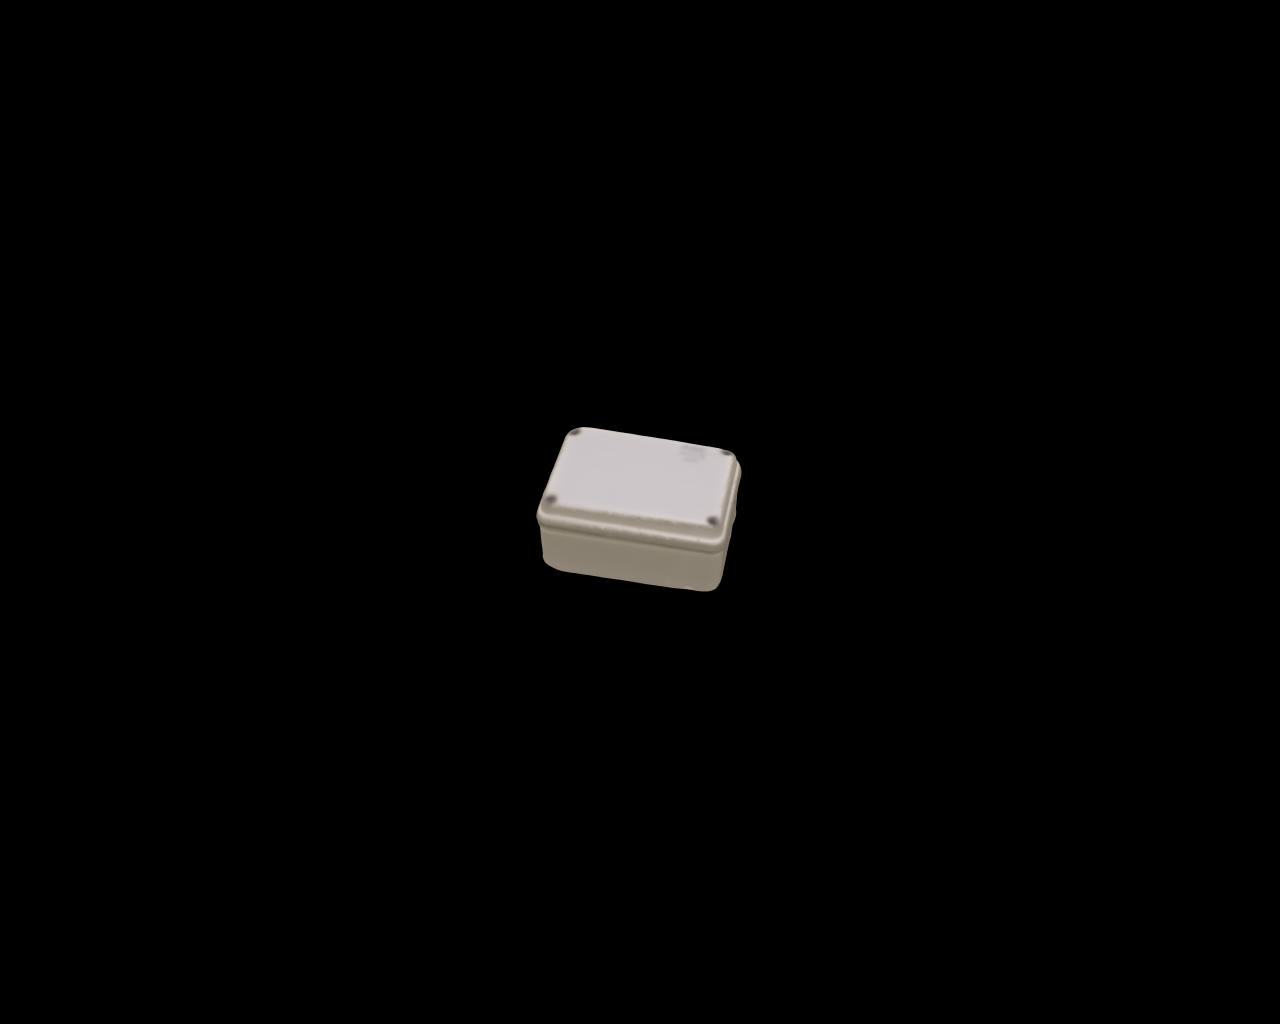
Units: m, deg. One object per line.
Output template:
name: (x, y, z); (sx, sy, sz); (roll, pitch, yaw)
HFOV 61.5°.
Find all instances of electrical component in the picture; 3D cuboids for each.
electrical component: (0.001, -0.003, 0.650); (0.113, 0.078, 0.057); (9, -43, 8)
